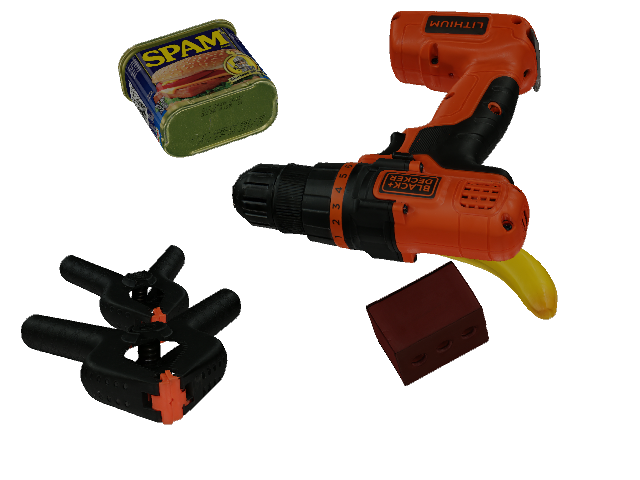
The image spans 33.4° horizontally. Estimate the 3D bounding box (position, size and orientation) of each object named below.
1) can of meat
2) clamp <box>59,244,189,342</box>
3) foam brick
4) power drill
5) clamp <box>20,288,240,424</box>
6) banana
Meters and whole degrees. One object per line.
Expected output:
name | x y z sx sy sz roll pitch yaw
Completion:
can of meat | -0.094 -0.117 0.832 0.102 0.057 0.084 -21 52 -19
clamp | -0.159 0.044 0.985 0.120 0.039 0.172 -16 30 -26
foam brick | 0.083 0.064 0.824 0.078 0.051 0.053 -28 -39 -5
power drill | 0.054 -0.068 0.678 0.185 0.187 0.057 9 -37 21
clamp | -0.109 0.073 0.732 0.164 0.036 0.210 -10 14 -21
banana | 0.170 0.026 1.046 0.069 0.037 0.198 -37 37 -22
